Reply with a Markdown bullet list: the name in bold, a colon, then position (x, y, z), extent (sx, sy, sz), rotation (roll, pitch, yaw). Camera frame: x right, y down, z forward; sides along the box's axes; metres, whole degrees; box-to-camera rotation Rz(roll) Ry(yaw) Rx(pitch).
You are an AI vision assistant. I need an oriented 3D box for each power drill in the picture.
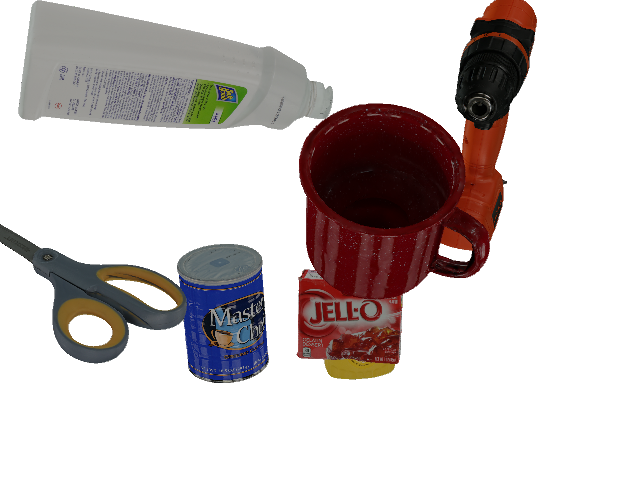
- **power drill**: position (0.133, -0.087, 0.874), extent (0.057, 0.188, 0.184), rotation (16, 36, 11)

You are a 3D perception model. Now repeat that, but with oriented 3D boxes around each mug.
- **mug**: position (0.043, -0.014, 0.620), extent (0.117, 0.093, 0.081), rotation (24, -32, 13)

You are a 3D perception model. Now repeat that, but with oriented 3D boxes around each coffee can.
- **coffee can**: position (-0.118, 0.088, 1.309), extent (0.103, 0.140, 0.103), rotation (-2, 25, 1)

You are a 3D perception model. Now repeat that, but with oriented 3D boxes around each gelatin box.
- **gelatin box**: position (0.025, 0.065, 0.914), extent (0.089, 0.073, 0.030), rotation (3, 15, 7)

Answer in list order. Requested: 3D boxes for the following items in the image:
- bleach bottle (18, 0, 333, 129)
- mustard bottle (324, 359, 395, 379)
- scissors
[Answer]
- **bleach bottle**: position (-0.115, -0.129, 0.881), extent (0.250, 0.068, 0.103), rotation (8, -31, -16)
- **mustard bottle**: position (0.054, 0.091, 1.436), extent (0.096, 0.192, 0.058), rotation (-3, 21, -8)
- **scissors**: position (-0.189, 0.029, 0.722), extent (0.202, 0.016, 0.096), rotation (16, 40, 15)
